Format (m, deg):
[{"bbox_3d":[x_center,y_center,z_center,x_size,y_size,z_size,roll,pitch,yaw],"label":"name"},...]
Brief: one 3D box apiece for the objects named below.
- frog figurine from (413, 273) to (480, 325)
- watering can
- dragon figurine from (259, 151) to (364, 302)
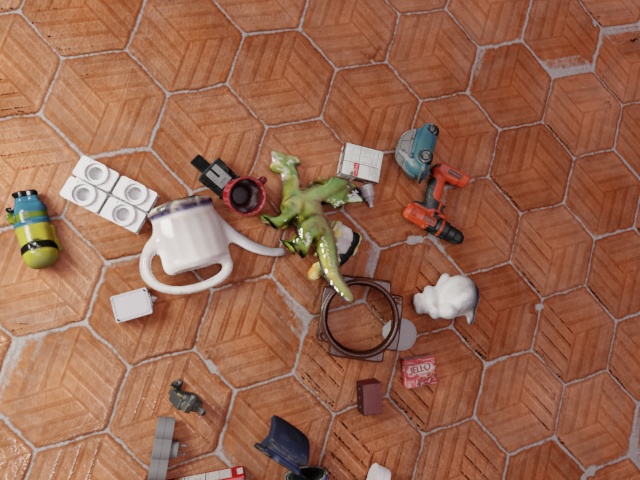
[{"bbox_3d":[0.327,0.146,1.344,0.159,0.120,0.141,13,50,-3],"label":"frog figurine"},{"bbox_3d":[-0.262,-0.004,1.228,0.350,0.103,0.225,-18,88,-28],"label":"watering can"},{"bbox_3d":[0.004,-0.063,1.254,0.245,0.120,0.413,-42,75,-16],"label":"dragon figurine"}]
